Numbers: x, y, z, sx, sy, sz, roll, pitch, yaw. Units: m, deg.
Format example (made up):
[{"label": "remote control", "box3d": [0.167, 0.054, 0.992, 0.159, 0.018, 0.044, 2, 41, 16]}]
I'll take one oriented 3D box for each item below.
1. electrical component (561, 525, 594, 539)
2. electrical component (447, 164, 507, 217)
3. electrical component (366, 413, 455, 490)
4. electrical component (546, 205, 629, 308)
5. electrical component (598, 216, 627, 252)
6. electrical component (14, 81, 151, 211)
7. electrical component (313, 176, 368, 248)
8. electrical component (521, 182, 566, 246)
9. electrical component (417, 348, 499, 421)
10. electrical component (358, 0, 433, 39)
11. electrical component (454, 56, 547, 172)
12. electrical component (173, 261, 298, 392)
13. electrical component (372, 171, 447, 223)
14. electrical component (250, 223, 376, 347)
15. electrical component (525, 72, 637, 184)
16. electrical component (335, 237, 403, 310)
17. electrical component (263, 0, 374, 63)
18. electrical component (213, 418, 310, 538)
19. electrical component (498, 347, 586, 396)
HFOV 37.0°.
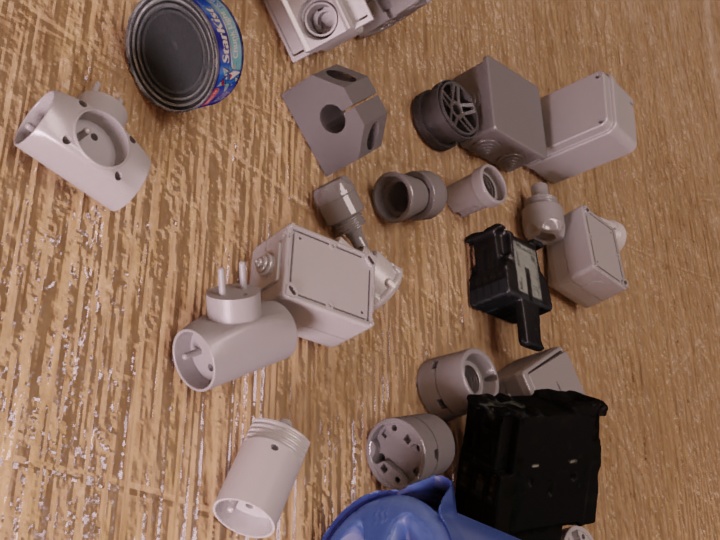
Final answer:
[{"label": "electrical component", "box3d": [0.173, 0.252, 0.928, 0.055, 0.047, 0.055, 24, 56, -40]}, {"label": "electrical component", "box3d": [0.110, -0.074, 1.022, 0.040, 0.046, 0.040, 24, 55, -39]}, {"label": "electrical component", "box3d": [0.041, 0.139, 0.833, 0.047, 0.055, 0.055, -3, 74, -53]}, {"label": "electrical component", "box3d": [0.231, -0.017, 1.123, 0.062, 0.061, 0.096, 29, 44, -36]}, {"label": "electrical component", "box3d": [0.264, -0.040, 1.184, 0.046, 0.040, 0.040, 19, 58, -34]}, {"label": "electrical component", "box3d": [-0.177, -0.091, 0.710, 0.077, 0.044, 0.079, 37, 47, -31]}, {"label": "electrical component", "box3d": [-0.012, -0.044, 0.880, 0.035, 0.035, 0.061, -36, 102, -50]}, {"label": "electrical component", "box3d": [0.187, -0.059, 1.104, 0.043, 0.043, 0.062, 24, 54, -40]}, {"label": "electrical component", "box3d": [0.084, 0.095, 0.907, 0.055, 0.047, 0.055, 24, 55, -39]}, {"label": "electrical component", "box3d": [0.029, -0.262, 0.986, 0.054, 0.095, 0.059, -33, 97, -51]}, {"label": "electrical component", "box3d": [0.142, -0.156, 1.097, 0.100, 0.048, 0.099, 21, 57, -41]}, {"label": "electrical component", "box3d": [-0.085, 0.034, 0.729, 0.077, 0.043, 0.079, -19, 114, -46]}, {"label": "electrical component", "box3d": [0.044, -0.065, 0.945, 0.055, 0.045, 0.045, -9, 78, -50]}, {"label": "electrical component", "box3d": [-0.043, 0.012, 0.801, 0.096, 0.061, 0.061, 21, 56, -31]}, {"label": "electrical component", "box3d": [0.229, -0.151, 1.141, 0.057, 0.113, 0.078, 31, 50, -39]}, {"label": "electrical component", "box3d": [0.000, 0.000, 0.864, 0.062, 0.048, 0.048, 44, 44, -15]}, {"label": "electrical component", "box3d": [-0.045, -0.250, 0.920, 0.121, 0.079, 0.063, 64, 17, -2]}, {"label": "electrical component", "box3d": [-0.064, 0.134, 0.725, 0.043, 0.043, 0.081, 46, 43, -23]}, {"label": "electrical component", "box3d": [0.154, 0.114, 0.966, 0.096, 0.061, 0.061, -23, 89, -51]}]
